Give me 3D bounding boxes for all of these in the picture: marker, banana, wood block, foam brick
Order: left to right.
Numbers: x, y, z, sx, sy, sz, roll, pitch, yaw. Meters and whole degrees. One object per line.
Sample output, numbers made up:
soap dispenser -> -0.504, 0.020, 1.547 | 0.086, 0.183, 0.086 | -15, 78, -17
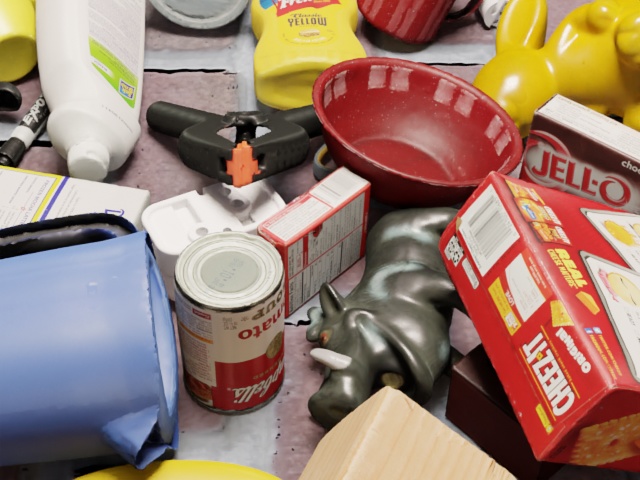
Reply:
marker -> -0.233, -0.098, 0.875 | 0.020, 0.020, 0.121 | 12, 46, 10
banana -> -0.083, 0.158, 0.612 | 0.198, 0.037, 0.069 | 5, 44, 4
wood block -> 0.010, 0.187, 0.529 | 0.091, 0.090, 0.205 | 37, 50, -3
foam brick -> 0.124, 0.104, 0.661 | 0.052, 0.051, 0.078 | -33, 55, -30

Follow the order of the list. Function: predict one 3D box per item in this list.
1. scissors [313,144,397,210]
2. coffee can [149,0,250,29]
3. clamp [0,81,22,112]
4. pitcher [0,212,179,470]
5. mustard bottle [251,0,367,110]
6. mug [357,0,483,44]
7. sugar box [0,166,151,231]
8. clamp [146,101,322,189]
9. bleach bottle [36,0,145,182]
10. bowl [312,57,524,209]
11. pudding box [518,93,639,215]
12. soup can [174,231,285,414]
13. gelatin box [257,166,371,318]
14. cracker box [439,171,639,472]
scissors -> 0.090, -0.080, 0.868 | 0.201, 0.016, 0.096 | -22, 52, -22
coffee can -> -0.103, -0.275, 0.989 | 0.103, 0.103, 0.140 | 5, 41, 3
clamp -> -0.329, -0.123, 0.883 | 0.120, 0.039, 0.172 | -28, 52, -27
pitcher -> -0.208, 0.067, 0.639 | 0.242, 0.145, 0.149 | -7, 5, -5
mustard bottle -> -0.013, -0.193, 0.948 | 0.096, 0.058, 0.191 | -3, 45, -2
mug -> 0.095, -0.230, 0.962 | 0.117, 0.082, 0.093 | 8, 41, -26
sugar box -> -0.218, -0.007, 0.767 | 0.176, 0.048, 0.093 | 12, 46, 6
clamp -> -0.046, -0.079, 0.799 | 0.164, 0.036, 0.210 | -4, 17, -9
bleach bottle -> -0.191, -0.144, 0.869 | 0.068, 0.102, 0.251 | -34, 41, 24
bowl -> 0.066, -0.071, 0.796 | 0.162, 0.055, 0.162 | 11, 39, -9
pudding box -> 0.203, -0.044, 0.783 | 0.114, 0.090, 0.039 | 29, 50, 24
soup can -> -0.056, 0.052, 0.671 | 0.068, 0.102, 0.068 | 1, 45, -1
gelatin box -> -0.005, 0.001, 0.744 | 0.030, 0.073, 0.089 | 34, 54, 28
cracker box -> 0.191, 0.058, 0.637 | 0.213, 0.072, 0.164 | 13, 38, -32
